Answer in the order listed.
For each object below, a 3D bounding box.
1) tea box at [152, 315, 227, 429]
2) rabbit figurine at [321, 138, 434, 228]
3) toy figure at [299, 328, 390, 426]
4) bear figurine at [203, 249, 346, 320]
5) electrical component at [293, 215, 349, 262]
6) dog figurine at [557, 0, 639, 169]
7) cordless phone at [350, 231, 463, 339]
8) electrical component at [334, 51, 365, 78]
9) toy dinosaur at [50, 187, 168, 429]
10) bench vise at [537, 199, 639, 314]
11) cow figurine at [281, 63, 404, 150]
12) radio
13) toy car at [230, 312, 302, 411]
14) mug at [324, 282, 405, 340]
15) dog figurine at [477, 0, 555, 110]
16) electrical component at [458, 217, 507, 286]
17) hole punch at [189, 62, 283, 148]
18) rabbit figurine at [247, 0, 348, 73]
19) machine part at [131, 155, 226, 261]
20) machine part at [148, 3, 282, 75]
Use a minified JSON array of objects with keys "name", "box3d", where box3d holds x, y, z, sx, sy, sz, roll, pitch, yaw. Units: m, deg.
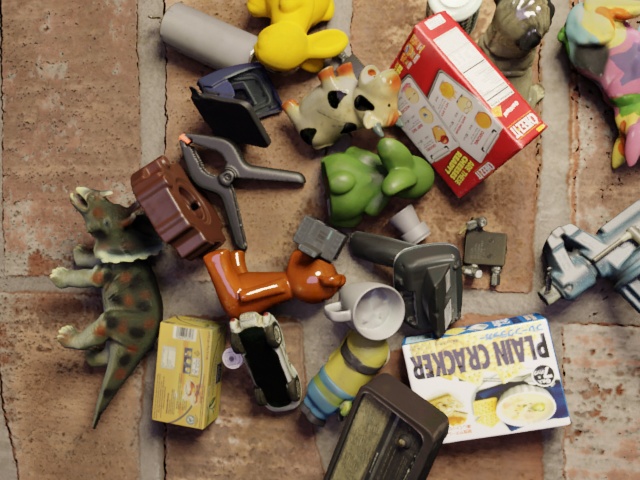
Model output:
[{"name":"tea box","box3d":[-0.220,0.221,0.910,0.098,0.068,0.169,8,94,12]},{"name":"rabbit figurine","box3d":[0.092,-0.099,0.812,0.170,0.159,0.121,-9,80,-4]},{"name":"toy figure","box3d":[0.040,0.216,0.848,0.082,0.089,0.180,41,96,0]},{"name":"bear figurine","box3d":[-0.065,0.053,0.851,0.196,0.120,0.132,-21,84,9]},{"name":"electrical component","box3d":[-0.002,-0.003,0.836,0.075,0.119,0.047,29,95,11]},{"name":"dog figurine","box3d":[0.424,-0.212,0.755,0.192,0.108,0.219,10,96,10]},{"name":"cordless phone","box3d":[0.126,0.061,0.837,0.184,0.089,0.146,17,134,35]},{"name":"electrical component","box3d":[0.045,-0.263,0.869,0.063,0.021,0.094,-40,84,10]},{"name":"toy dinosaur","box3d":[-0.334,0.109,0.912,0.192,0.131,0.404,-9,96,12]},{"name":"bench vise","box3d":[0.434,0.060,0.741,0.224,0.128,0.241,-32,66,-8]},{"name":"cow figurine","box3d":[0.041,-0.196,0.807,0.195,0.085,0.127,-23,96,46]},{"name":"radio","box3d":[0.094,0.331,0.809,0.131,0.073,0.229,28,112,28]},{"name":"toy car","box3d":[-0.084,0.194,0.855,0.074,0.056,0.201,-12,118,10]},{"name":"mug","box3d":[0.058,0.104,0.815,0.109,0.107,0.080,-13,98,-15]},{"name":"dog figurine","box3d":[0.262,-0.233,0.742,0.121,0.190,0.172,-12,91,11]},{"name":"electrical component","box3d":[0.247,0.016,0.824,0.078,0.045,0.102,11,94,12]},{"name":"hole punch","box3d":[-0.128,-0.217,0.855,0.116,0.142,0.092,12,69,22]},{"name":"rabbit figurine","box3d":[-0.046,-0.323,0.827,0.122,0.162,0.173,-23,45,48]},{"name":"machine part","box3d":[-0.219,-0.049,0.855,0.056,0.179,0.179,-32,85,7]},{"name":"machine part","box3d":[-0.172,-0.322,0.883,0.243,0.079,0.079,26,96,10]}]
